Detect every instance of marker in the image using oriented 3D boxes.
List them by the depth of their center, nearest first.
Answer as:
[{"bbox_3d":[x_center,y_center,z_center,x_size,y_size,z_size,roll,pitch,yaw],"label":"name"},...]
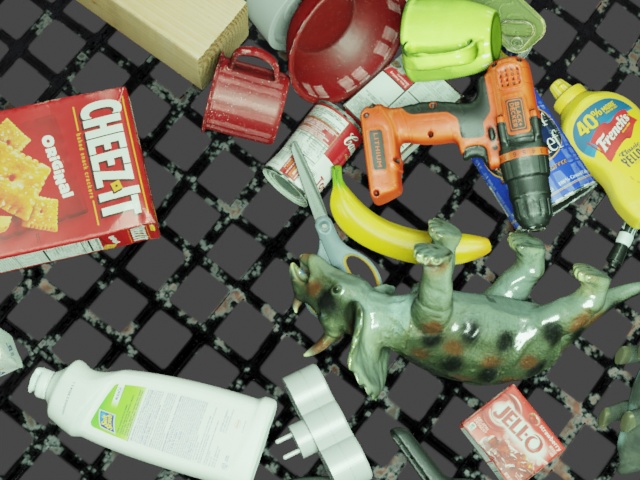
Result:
[{"bbox_3d":[0.355,-0.021,1.209,0.020,0.020,0.121,28,77,4],"label":"marker"}]

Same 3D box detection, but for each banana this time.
[{"bbox_3d":[0.088,-0.010,1.172,0.197,0.070,0.037,25,34,-6],"label":"banana"}]

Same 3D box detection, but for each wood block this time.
[{"bbox_3d":[-0.190,-0.274,1.205,0.206,0.090,0.090,35,77,6],"label":"wood block"}]

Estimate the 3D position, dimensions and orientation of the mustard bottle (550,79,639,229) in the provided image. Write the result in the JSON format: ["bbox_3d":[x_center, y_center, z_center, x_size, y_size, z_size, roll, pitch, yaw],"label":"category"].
[{"bbox_3d":[0.328,-0.110,1.201,0.096,0.058,0.192,-37,70,-6],"label":"mustard bottle"}]

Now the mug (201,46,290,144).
[{"bbox_3d":[-0.078,-0.162,1.175,0.081,0.117,0.093,14,42,-5],"label":"mug"}]

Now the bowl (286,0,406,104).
[{"bbox_3d":[0.019,-0.233,1.188,0.162,0.162,0.055,-36,55,-11],"label":"bowl"}]

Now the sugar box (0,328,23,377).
[{"bbox_3d":[-0.401,0.143,1.092,0.176,0.093,0.048,-21,79,-7],"label":"sugar box"}]

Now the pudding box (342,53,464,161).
[{"bbox_3d":[0.094,-0.153,1.218,0.113,0.039,0.090,-43,82,-10],"label":"pudding box"}]

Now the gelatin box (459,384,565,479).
[{"bbox_3d":[0.204,0.210,1.140,0.073,0.030,0.089,-36,81,-11],"label":"gelatin box"}]

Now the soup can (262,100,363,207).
[{"bbox_3d":[-0.008,-0.096,1.183,0.068,0.068,0.102,38,78,6],"label":"soup can"}]

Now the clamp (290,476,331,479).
[{"bbox_3d":[-0.049,0.303,1.100,0.209,0.036,0.165,-40,76,-15],"label":"clamp"}]

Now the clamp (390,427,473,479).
[{"bbox_3d":[0.122,0.287,1.112,0.171,0.039,0.120,31,78,4],"label":"clamp"}]

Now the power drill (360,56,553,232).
[{"bbox_3d":[0.142,-0.088,1.113,0.188,0.057,0.184,-9,80,9],"label":"power drill"}]

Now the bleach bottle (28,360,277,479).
[{"bbox_3d":[-0.178,0.177,1.112,0.251,0.068,0.102,18,76,4],"label":"bleach bottle"}]

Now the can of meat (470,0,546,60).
[{"bbox_3d":[0.200,-0.243,1.221,0.057,0.084,0.102,-42,82,-12],"label":"can of meat"}]

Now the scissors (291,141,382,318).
[{"bbox_3d":[-0.008,0.001,1.151,0.096,0.016,0.201,-36,103,1],"label":"scissors"}]

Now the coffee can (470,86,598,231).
[{"bbox_3d":[0.224,-0.093,1.177,0.102,0.103,0.140,-29,80,-9],"label":"coffee can"}]

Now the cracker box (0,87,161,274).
[{"bbox_3d":[-0.296,-0.063,1.158,0.213,0.072,0.164,-13,78,-7],"label":"cracker box"}]
